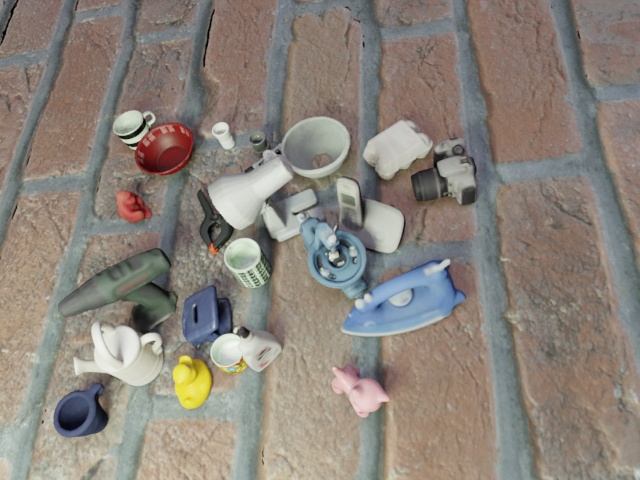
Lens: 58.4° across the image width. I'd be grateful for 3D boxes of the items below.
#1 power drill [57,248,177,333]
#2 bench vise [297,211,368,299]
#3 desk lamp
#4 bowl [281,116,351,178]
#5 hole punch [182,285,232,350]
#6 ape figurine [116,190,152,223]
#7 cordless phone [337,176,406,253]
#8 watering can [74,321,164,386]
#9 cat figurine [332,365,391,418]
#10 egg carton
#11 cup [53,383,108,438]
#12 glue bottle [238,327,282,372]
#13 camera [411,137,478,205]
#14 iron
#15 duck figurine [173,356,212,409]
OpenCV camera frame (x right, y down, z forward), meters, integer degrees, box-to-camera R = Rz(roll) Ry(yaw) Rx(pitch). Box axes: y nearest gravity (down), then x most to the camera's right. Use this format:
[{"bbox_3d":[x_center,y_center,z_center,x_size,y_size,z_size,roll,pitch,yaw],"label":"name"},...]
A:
[{"bbox_3d":[-0.402,0.119,1.213,0.230,0.209,0.075,-37,61,-7],"label":"power drill"},{"bbox_3d":[0.003,0.013,1.168,0.206,0.220,0.121,31,74,25],"label":"bench vise"},{"bbox_3d":[-0.115,-0.090,1.253,0.203,0.214,0.117,-25,60,0],"label":"desk lamp"},{"bbox_3d":[-0.005,-0.209,1.370,0.167,0.075,0.167,-5,62,10],"label":"bowl"},{"bbox_3d":[-0.249,0.164,1.222,0.101,0.091,0.108,-14,61,6],"label":"hole punch"},{"bbox_3d":[-0.466,-0.088,1.404,0.076,0.092,0.078,-8,61,9],"label":"ape figurine"},{"bbox_3d":[0.102,-0.058,1.202,0.147,0.185,0.094,16,68,20],"label":"cordless phone"},{"bbox_3d":[-0.412,0.231,1.165,0.173,0.194,0.100,-43,62,-10],"label":"watering can"},{"bbox_3d":[0.072,0.279,1.071,0.127,0.118,0.067,37,76,27],"label":"cat figurine"},{"bbox_3d":[0.180,-0.211,1.332,0.150,0.069,0.107,-34,61,-6],"label":"egg carton"},{"bbox_3d":[-0.471,0.351,1.173,0.091,0.095,0.118,27,72,24],"label":"cup"},{"bbox_3d":[-0.128,0.205,1.125,0.037,0.173,0.078,37,76,27],"label":"glue bottle"},{"bbox_3d":[0.267,-0.149,1.260,0.136,0.101,0.143,-13,61,6],"label":"camera"},{"bbox_3d":[0.151,0.111,1.127,0.258,0.142,0.118,-23,60,1],"label":"iron"},{"bbox_3d":[-0.269,0.286,1.166,0.077,0.086,0.104,-9,61,9],"label":"duck figurine"}]
